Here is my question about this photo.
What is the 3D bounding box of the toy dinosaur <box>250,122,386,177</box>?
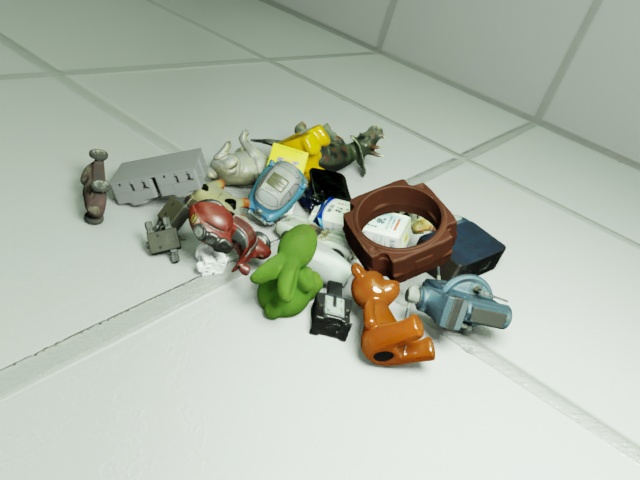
[{"bbox_3d":[0.011,-0.250,1.558,0.405,0.131,0.192,-16,44,-34],"label":"toy dinosaur"}]

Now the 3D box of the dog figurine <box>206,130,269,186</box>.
[{"bbox_3d":[-0.167,-0.157,1.343,0.190,0.121,0.172,41,68,6],"label":"dog figurine"}]

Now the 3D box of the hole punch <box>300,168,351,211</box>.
[{"bbox_3d":[0.010,-0.107,1.362,0.142,0.092,0.116,11,49,-31],"label":"hole punch"}]

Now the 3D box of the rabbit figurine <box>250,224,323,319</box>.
[{"bbox_3d":[-0.064,0.050,0.983,0.121,0.170,0.159,27,32,15],"label":"rabbit figurine"}]

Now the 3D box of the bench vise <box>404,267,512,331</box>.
[{"bbox_3d":[0.260,0.121,1.101,0.224,0.128,0.241,2,13,-8],"label":"bench vise"}]

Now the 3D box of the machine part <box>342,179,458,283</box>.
[{"bbox_3d":[0.163,-0.023,1.105,0.201,0.087,0.202,-22,49,-11],"label":"machine part"}]

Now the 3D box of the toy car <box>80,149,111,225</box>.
[{"bbox_3d":[-0.469,-0.116,1.115,0.053,0.089,0.202,5,35,-28],"label":"toy car"}]

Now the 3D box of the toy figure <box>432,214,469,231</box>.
[{"bbox_3d":[0.329,-0.044,1.447,0.154,0.057,0.064,9,-6,-12],"label":"toy figure"}]

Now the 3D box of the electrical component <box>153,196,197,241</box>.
[{"bbox_3d":[-0.289,-0.044,1.095,0.078,0.102,0.045,23,-13,44],"label":"electrical component"}]

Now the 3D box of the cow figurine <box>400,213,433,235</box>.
[{"bbox_3d":[0.211,-0.056,1.295,0.068,0.098,0.167,-4,-2,-26],"label":"cow figurine"}]

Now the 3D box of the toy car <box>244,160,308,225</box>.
[{"bbox_3d":[-0.099,-0.118,1.210,0.109,0.103,0.161,36,69,3],"label":"toy car"}]

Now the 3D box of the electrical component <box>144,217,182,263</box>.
[{"bbox_3d":[-0.305,0.004,1.043,0.063,0.021,0.094,-15,82,-10],"label":"electrical component"}]

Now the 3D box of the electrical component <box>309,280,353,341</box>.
[{"bbox_3d":[0.021,0.130,1.019,0.075,0.047,0.119,13,31,-10],"label":"electrical component"}]

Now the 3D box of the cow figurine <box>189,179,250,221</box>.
[{"bbox_3d":[-0.218,-0.058,1.158,0.127,0.085,0.195,-16,41,-40],"label":"cow figurine"}]

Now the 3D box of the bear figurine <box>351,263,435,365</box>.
[{"bbox_3d":[0.126,0.127,0.987,0.132,0.120,0.196,-17,44,17],"label":"bear figurine"}]

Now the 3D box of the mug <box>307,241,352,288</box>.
[{"bbox_3d":[0.012,0.057,1.116,0.107,0.081,0.109,29,-6,2],"label":"mug"}]

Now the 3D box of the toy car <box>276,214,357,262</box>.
[{"bbox_3d":[-0.002,-0.004,1.196,0.202,0.056,0.073,20,31,18],"label":"toy car"}]

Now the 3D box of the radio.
[{"bbox_3d":[0.344,0.031,1.320,0.229,0.073,0.131,-16,46,-40],"label":"radio"}]

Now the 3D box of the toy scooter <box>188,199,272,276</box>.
[{"bbox_3d":[-0.172,0.002,1.021,0.184,0.075,0.135,32,28,-21],"label":"toy scooter"}]

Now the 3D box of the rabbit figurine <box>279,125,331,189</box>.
[{"bbox_3d":[-0.036,-0.195,1.423,0.162,0.173,0.122,-22,23,20],"label":"rabbit figurine"}]
